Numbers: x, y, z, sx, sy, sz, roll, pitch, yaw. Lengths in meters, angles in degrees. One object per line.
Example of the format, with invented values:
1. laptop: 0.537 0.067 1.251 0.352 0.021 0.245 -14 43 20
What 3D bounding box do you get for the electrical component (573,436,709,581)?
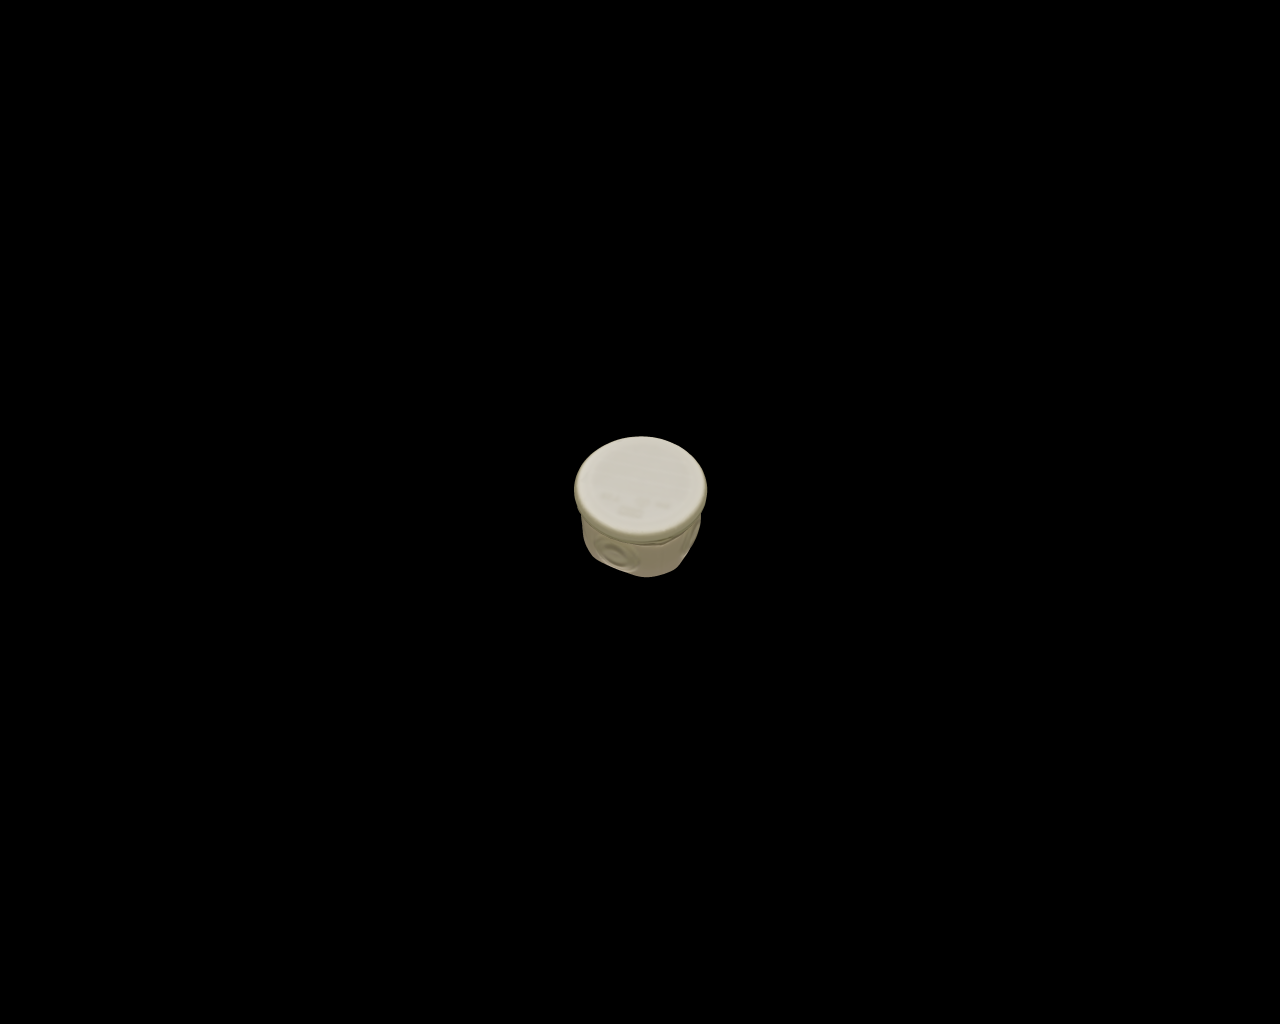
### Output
1. electrical component: 0.001 -0.003 0.650 0.080 0.080 0.050 0 -38 0
